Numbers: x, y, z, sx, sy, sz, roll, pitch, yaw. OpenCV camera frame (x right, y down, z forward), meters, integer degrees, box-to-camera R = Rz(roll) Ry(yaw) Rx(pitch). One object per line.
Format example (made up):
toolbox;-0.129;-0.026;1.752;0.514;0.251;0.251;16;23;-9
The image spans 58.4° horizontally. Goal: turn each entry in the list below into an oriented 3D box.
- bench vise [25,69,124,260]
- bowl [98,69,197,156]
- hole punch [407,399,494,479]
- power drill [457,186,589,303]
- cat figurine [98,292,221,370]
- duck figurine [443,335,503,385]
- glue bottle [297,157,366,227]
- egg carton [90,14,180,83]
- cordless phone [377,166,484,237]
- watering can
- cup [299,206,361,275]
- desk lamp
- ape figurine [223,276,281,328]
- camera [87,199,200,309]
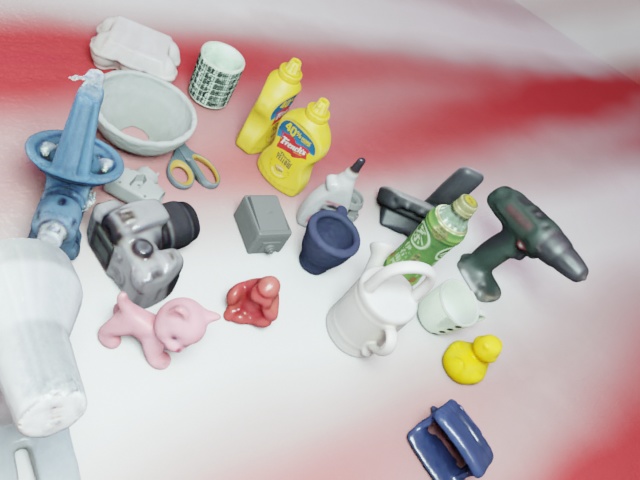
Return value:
bench vise;-0.299;-0.090;0.721;0.122;0.219;0.207;0;55;-33
bowl;-0.288;-0.190;0.919;0.168;0.074;0.167;18;47;-20
hole punch;0.198;0.286;0.826;0.101;0.091;0.108;-20;67;-42
power drill;0.361;0.025;1.067;0.076;0.208;0.229;-5;58;-36
cat figurine;-0.195;0.100;0.705;0.128;0.117;0.067;26;45;-13
duck figurine;0.261;0.190;0.952;0.105;0.086;0.077;-12;62;-39
glue bottle;0.028;-0.079;0.961;0.078;0.173;0.037;12;49;-25
egg carton;-0.325;-0.332;1.017;0.151;0.069;0.107;17;47;-21
cordless phone;0.205;-0.091;1.078;0.148;0.185;0.094;19;46;-18
watering can;0.092;0.082;0.853;0.101;0.193;0.172;-6;58;-36
cup;0.009;0.003;0.936;0.092;0.095;0.118;28;44;-10
desk lamp;-0.281;0.134;0.550;0.118;0.213;0.203;-9;60;-38
ape figurine;-0.086;0.081;0.811;0.078;0.092;0.076;46;44;8
camera;-0.224;-0.002;0.784;0.137;0.100;0.143;-24;70;-43
